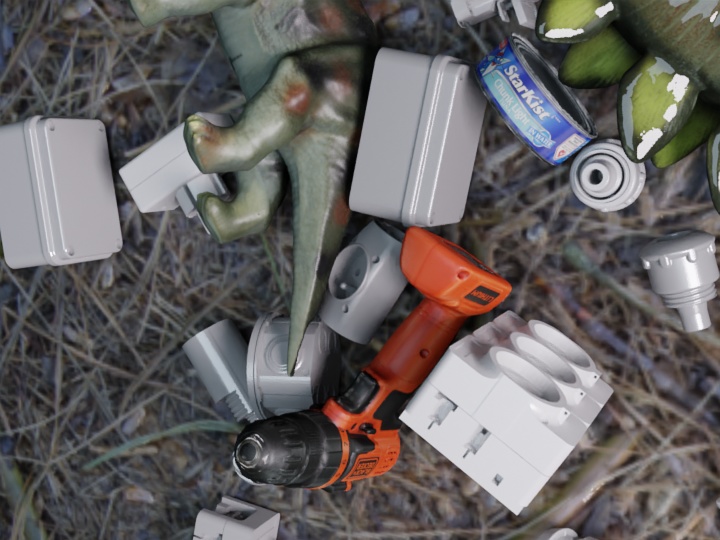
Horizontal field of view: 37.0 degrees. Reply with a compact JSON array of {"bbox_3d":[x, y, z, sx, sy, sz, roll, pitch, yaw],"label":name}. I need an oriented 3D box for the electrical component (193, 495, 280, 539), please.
[{"bbox_3d":[-0.095,0.228,0.826,0.056,0.050,0.089,14,101,19],"label":"electrical component"}]

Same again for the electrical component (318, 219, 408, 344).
[{"bbox_3d":[0.000,0.000,0.762,0.077,0.044,0.079,-58,37,12],"label":"electrical component"}]

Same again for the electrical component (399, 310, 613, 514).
[{"bbox_3d":[0.100,0.080,0.680,0.089,0.150,0.061,38,109,13],"label":"electrical component"}]

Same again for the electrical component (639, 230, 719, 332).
[{"bbox_3d":[0.208,0.008,0.688,0.048,0.048,0.062,-14,98,22],"label":"electrical component"}]

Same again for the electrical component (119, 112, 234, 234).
[{"bbox_3d":[-0.122,-0.064,0.807,0.083,0.047,0.075,-32,84,21],"label":"electrical component"}]

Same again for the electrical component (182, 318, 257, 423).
[{"bbox_3d":[-0.095,0.082,0.814,0.043,0.043,0.081,-34,83,21],"label":"electrical component"}]

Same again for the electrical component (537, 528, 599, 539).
[{"bbox_3d":[0.148,0.206,0.719,0.057,0.078,0.058,11,97,43],"label":"electrical component"}]

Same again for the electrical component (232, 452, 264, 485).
[{"bbox_3d":[-0.075,0.139,0.797,0.040,0.078,0.040,-2,83,13],"label":"electrical component"}]

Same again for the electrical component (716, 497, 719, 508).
[{"bbox_3d":[0.259,0.165,0.687,0.044,0.044,0.065,-36,78,21],"label":"electrical component"}]

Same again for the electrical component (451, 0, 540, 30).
[{"bbox_3d":[0.089,-0.194,0.713,0.064,0.042,0.081,-20,88,26],"label":"electrical component"}]

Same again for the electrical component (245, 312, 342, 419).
[{"bbox_3d":[-0.048,0.070,0.776,0.051,0.080,0.080,0,96,16],"label":"electrical component"}]

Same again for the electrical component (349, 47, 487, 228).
[{"bbox_3d":[0.042,-0.088,0.724,0.057,0.078,0.113,15,101,22],"label":"electrical component"}]

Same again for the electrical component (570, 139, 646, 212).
[{"bbox_3d":[0.156,-0.060,0.690,0.048,0.062,0.048,2,97,21],"label":"electrical component"}]

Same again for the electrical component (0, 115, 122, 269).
[{"bbox_3d":[-0.235,-0.061,0.835,0.057,0.078,0.113,-7,93,25],"label":"electrical component"}]
